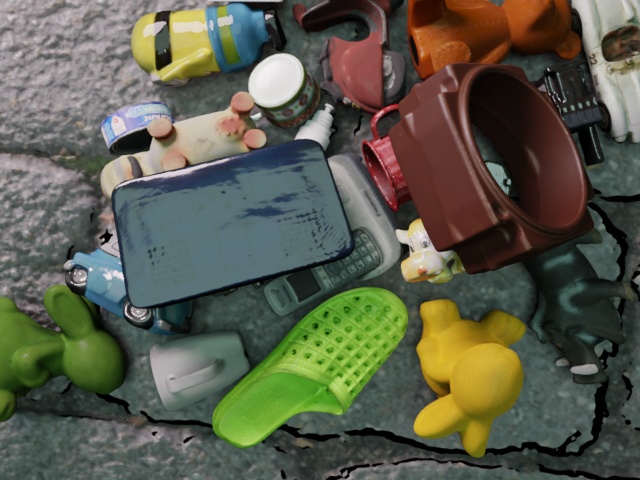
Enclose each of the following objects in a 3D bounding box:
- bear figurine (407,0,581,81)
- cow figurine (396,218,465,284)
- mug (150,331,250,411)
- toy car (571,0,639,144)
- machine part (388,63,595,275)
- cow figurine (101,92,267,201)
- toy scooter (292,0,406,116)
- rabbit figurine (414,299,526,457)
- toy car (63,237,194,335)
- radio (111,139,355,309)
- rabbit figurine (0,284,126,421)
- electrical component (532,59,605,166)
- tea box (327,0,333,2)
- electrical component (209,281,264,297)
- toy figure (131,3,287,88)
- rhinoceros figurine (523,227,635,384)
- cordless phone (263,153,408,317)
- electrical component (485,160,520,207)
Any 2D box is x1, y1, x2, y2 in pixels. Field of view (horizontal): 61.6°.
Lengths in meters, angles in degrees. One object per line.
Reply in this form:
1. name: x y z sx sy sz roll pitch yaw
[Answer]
1. bear figurine: 0.202 -0.242 0.606 0.196 0.132 0.120 -13 88 6
2. cow figurine: 0.138 -0.005 0.596 0.068 0.167 0.098 -23 80 36
3. mug: -0.139 0.147 0.639 0.107 0.109 0.080 -19 87 -11
4. toy car: 0.354 -0.212 0.634 0.074 0.056 0.201 -17 88 3
5. machine part: 0.183 -0.078 0.553 0.201 0.087 0.201 -13 76 -38
6. cow figurine: -0.163 -0.095 0.639 0.195 0.127 0.085 -23 82 -12
7. toy scooter: 0.035 -0.236 0.643 0.135 0.075 0.183 -1 87 4
8. rabbit figurine: 0.159 0.146 0.586 0.122 0.173 0.162 23 87 -1
9. toy car: -0.214 0.045 0.646 0.162 0.109 0.103 27 80 11
10. radio: -0.090 -0.017 0.559 0.230 0.073 0.131 -15 87 -5
11. rabbit figurine: -0.323 0.134 0.658 0.170 0.121 0.159 9 83 -15
12. electrical component: 0.289 -0.141 0.630 0.048 0.075 0.119 -14 92 1
13. tea box: 0.028 -0.368 0.617 0.098 0.068 0.170 -18 64 2
14. electrical component: -0.122 0.024 0.658 0.078 0.045 0.102 -22 88 -6
15. toy figure: -0.135 -0.241 0.649 0.180 0.082 0.089 -15 93 5
16. rhinoceros figurine: 0.296 0.073 0.627 0.112 0.073 0.190 -20 88 1
17. cordless phone: -0.002 -0.003 0.641 0.184 0.089 0.146 -30 89 7
18. electrical component: 0.213 -0.067 0.658 0.094 0.021 0.063 16 90 4
